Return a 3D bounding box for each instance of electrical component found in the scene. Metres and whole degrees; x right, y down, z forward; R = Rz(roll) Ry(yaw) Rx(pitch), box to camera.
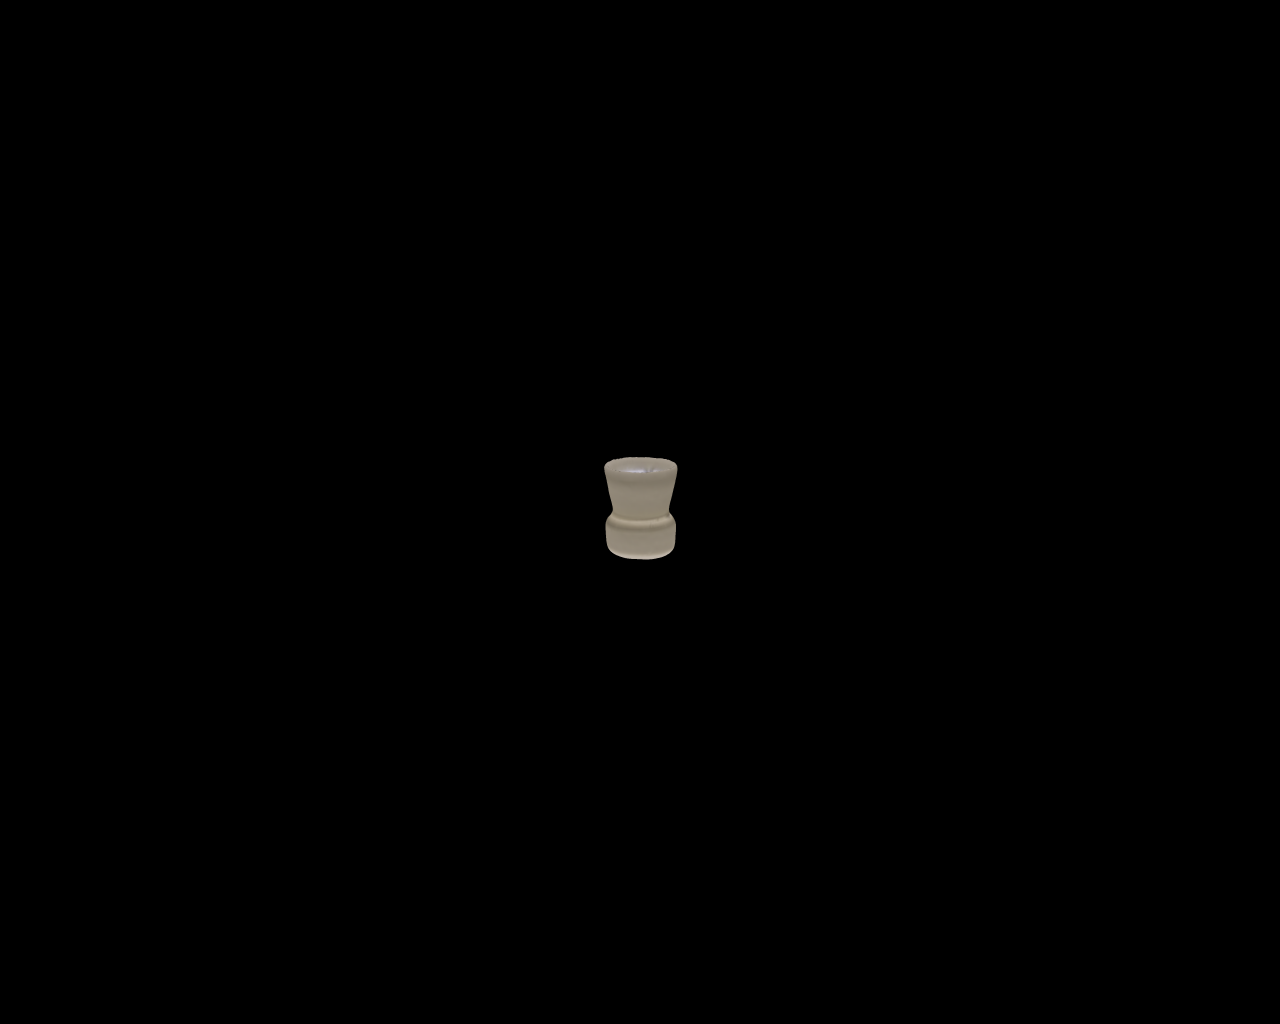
[{"bbox_3d":[0.001,-0.003,0.650,0.045,0.055,0.045,0,16,0],"label":"electrical component"}]
